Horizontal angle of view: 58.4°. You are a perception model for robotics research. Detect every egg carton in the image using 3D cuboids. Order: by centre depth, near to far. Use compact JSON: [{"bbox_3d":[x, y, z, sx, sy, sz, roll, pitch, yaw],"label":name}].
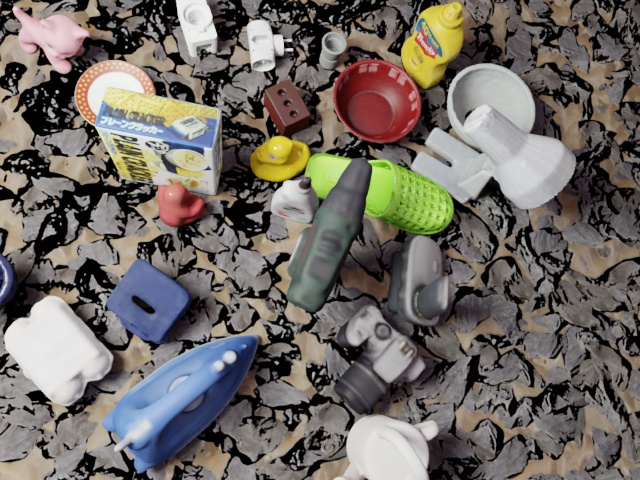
[{"bbox_3d":[-0.387,0.164,0.847,0.107,0.069,0.150,-43,87,-16],"label":"egg carton"}]

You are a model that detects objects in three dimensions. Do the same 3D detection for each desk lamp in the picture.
[{"bbox_3d":[0.285,-0.133,0.958,0.203,0.213,0.118,31,74,-1],"label":"desk lamp"}]

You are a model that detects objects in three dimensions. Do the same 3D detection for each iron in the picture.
[{"bbox_3d":[-0.188,0.218,0.832,0.259,0.141,0.118,-39,86,-16],"label":"iron"}]

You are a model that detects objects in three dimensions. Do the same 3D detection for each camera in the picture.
[{"bbox_3d":[0.079,0.195,0.905,0.143,0.100,0.137,45,74,2],"label":"camera"}]

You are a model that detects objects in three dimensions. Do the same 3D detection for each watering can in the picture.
[{"bbox_3d":[0.101,0.319,0.832,0.101,0.194,0.173,40,74,1],"label":"watering can"}]

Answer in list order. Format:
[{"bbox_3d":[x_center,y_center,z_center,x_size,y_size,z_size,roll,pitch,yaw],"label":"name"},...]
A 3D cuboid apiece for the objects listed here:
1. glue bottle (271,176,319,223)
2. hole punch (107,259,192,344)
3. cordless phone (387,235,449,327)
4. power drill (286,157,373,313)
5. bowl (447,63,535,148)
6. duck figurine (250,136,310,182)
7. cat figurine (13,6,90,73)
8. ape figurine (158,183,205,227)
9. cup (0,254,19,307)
[{"bbox_3d":[-0.034,-0.069,0.908,0.078,0.173,0.037,12,75,-6],"label":"glue bottle"},{"bbox_3d":[-0.259,0.096,0.874,0.108,0.091,0.101,36,74,0],"label":"hole punch"},{"bbox_3d":[0.176,0.059,0.909,0.094,0.185,0.147,5,76,-8],"label":"cordless phone"},{"bbox_3d":[0.008,0.003,0.881,0.075,0.208,0.230,22,75,-4],"label":"power drill"},{"bbox_3d":[0.304,-0.234,1.056,0.167,0.074,0.167,2,77,-9],"label":"bowl"},{"bbox_3d":[-0.065,-0.147,0.966,0.105,0.086,0.077,-13,80,-12],"label":"duck figurine"},{"bbox_3d":[-0.435,-0.335,0.928,0.128,0.117,0.067,30,74,-2],"label":"cat figurine"},{"bbox_3d":[-0.228,-0.063,0.915,0.078,0.092,0.076,42,74,2],"label":"ape figurine"},{"bbox_3d":[-0.497,0.061,0.838,0.118,0.095,0.092,18,75,-5],"label":"cup"}]
